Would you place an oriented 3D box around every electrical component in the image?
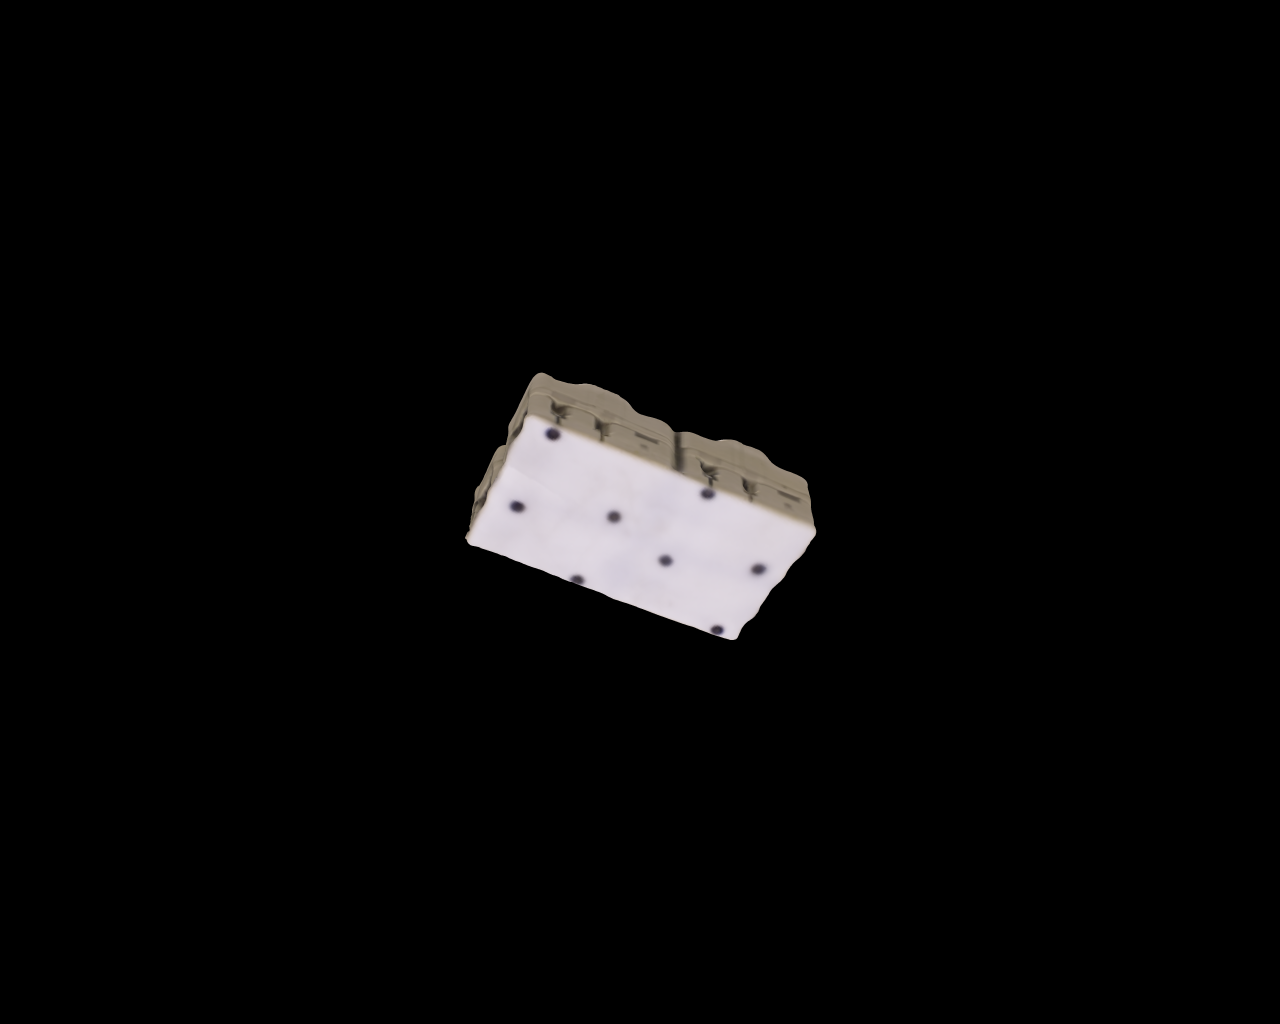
[{"bbox_3d":[0.001,-0.003,0.650,0.186,0.105,0.060,21,35,-15],"label":"electrical component"}]
